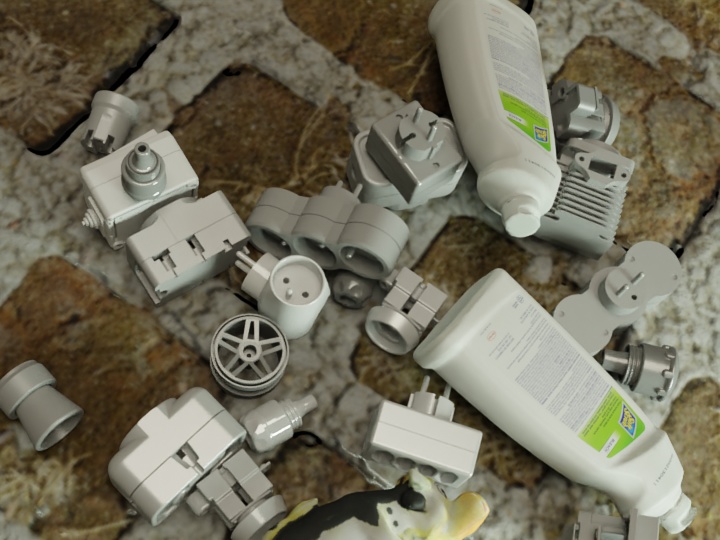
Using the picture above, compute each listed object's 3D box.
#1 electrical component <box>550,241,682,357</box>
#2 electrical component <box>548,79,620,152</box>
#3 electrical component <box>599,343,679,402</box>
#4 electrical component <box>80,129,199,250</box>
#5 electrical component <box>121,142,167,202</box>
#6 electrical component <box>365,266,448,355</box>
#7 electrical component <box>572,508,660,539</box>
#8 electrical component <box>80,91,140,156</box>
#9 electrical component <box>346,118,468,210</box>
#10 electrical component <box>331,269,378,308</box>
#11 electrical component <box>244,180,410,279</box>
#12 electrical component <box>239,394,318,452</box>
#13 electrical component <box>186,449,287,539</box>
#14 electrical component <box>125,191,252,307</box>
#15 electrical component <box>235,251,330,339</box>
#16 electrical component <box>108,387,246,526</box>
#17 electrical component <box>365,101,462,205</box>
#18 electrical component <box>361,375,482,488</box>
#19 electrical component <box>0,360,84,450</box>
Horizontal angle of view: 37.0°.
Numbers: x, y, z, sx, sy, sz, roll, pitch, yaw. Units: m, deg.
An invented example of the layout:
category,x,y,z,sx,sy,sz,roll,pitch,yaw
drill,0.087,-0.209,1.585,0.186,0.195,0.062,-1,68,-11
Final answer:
category,x,y,z,sx,sy,sz,roll,pitch,yaw
electrical component,0.219,0.022,0.911,0.138,0.073,0.052,-35,77,-21
electrical component,0.198,-0.136,0.978,0.057,0.078,0.058,10,66,-26
electrical component,0.234,0.082,0.906,0.062,0.048,0.048,14,66,3
electrical component,-0.188,-0.066,0.885,0.096,0.061,0.061,-27,75,-19
electrical component,-0.166,-0.078,0.824,0.035,0.061,0.035,3,67,-8
electrical component,0.036,0.036,0.890,0.066,0.048,0.055,34,59,6
electrical component,0.197,0.212,0.831,0.064,0.081,0.042,5,65,17
electrical component,-0.214,-0.123,0.918,0.040,0.040,0.046,17,72,-2
electrical component,0.039,-0.090,0.935,0.095,0.059,0.053,-12,70,-14
electrical component,0.000,0.000,0.905,0.035,0.035,0.061,22,63,0
electrical component,-0.022,-0.044,0.887,0.138,0.052,0.073,12,60,27
electrical component,-0.062,0.117,0.845,0.061,0.035,0.035,-27,74,-22
electrical component,-0.088,0.174,0.811,0.066,0.048,0.055,-36,70,-21
electrical component,-0.142,-0.021,0.880,0.089,0.050,0.055,-30,76,-19
electrical component,-0.068,0.012,0.865,0.079,0.077,0.044,36,66,7
electrical component,-0.141,0.137,0.812,0.059,0.053,0.095,44,67,10
electrical component,0.046,-0.103,0.866,0.047,0.076,0.065,-31,76,-20
electrical component,0.053,0.121,0.856,0.083,0.047,0.075,18,66,-2
electrical component,-0.244,0.102,0.814,0.045,0.045,0.055,-40,78,-22
